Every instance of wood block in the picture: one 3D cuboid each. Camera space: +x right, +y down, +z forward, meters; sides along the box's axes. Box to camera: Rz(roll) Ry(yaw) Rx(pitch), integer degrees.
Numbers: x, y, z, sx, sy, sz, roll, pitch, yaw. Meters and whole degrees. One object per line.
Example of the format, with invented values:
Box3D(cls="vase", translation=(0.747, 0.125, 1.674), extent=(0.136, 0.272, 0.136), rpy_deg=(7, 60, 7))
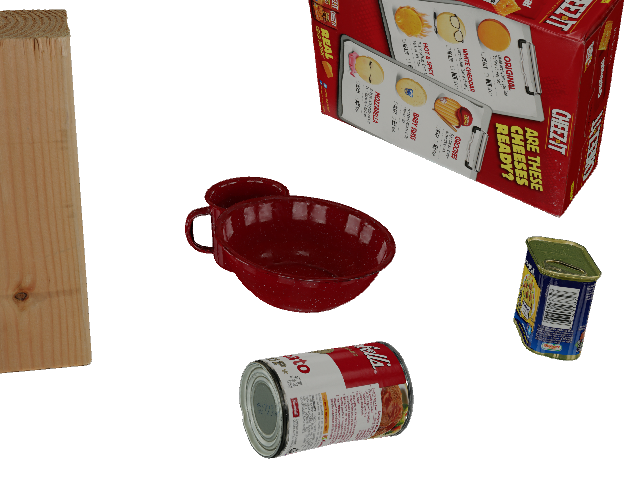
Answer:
Box3D(cls="wood block", translation=(-0.194, -0.030, 0.655), extent=(0.090, 0.206, 0.090), rpy_deg=(-4, 23, -13))

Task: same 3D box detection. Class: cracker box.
Box3D(cls="cracker box", translation=(0.097, -0.130, 0.759), extent=(0.214, 0.072, 0.164), rpy_deg=(26, -32, 25))

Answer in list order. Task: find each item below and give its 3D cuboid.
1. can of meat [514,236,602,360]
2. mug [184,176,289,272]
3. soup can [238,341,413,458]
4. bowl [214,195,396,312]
Box3D(cls="can of meat", translation=(0.216, 0.053, 0.986), extent=(0.057, 0.084, 0.102), rpy_deg=(7, 18, -1))
Box3D(cls="mug", translation=(-0.092, -0.014, 1.185), extent=(0.117, 0.081, 0.093), rpy_deg=(-7, 29, -13))
Box3D(cls="soup can", translation=(0.003, 0.110, 0.737), extent=(0.102, 0.068, 0.069), rpy_deg=(-5, 2, -30))
Box3D(cls="bowl", translation=(-0.016, 0.018, 0.949), extent=(0.162, 0.055, 0.162), rpy_deg=(6, 27, -3))
